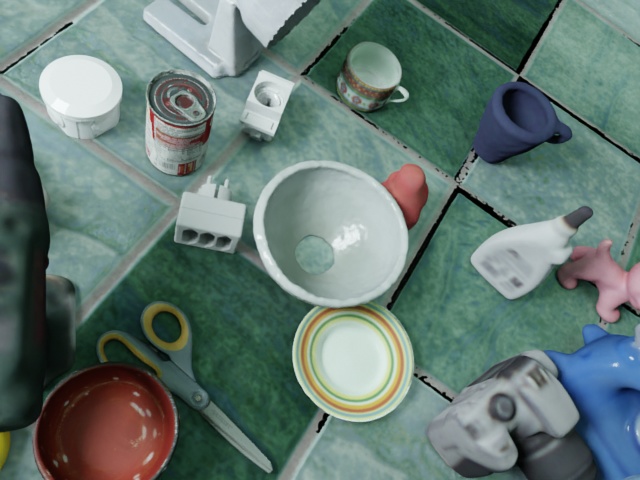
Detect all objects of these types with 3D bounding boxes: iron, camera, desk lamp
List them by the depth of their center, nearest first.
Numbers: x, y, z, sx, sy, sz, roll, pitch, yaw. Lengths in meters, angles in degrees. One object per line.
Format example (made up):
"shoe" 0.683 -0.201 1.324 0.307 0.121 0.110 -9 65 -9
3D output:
"camera" 0.208 0.197 0.576 0.143 0.100 0.136 -30 78 -27
"iron" 0.349 0.208 0.594 0.119 0.141 0.258 -22 74 -25
"desk lamp" -0.090 -0.280 0.634 0.203 0.213 0.118 38 61 2

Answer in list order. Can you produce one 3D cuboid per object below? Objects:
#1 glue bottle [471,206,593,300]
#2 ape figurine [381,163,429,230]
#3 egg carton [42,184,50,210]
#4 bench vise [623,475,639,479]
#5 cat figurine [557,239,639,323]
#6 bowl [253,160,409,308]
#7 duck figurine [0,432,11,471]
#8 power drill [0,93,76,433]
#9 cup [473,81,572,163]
"glue bottle" 0.239 0.007 0.632 0.078 0.173 0.037 46 61 7
"ape figurine" 0.095 -0.055 0.661 0.078 0.092 0.076 6 64 -15
"egg carton" -0.336 -0.031 0.522 0.150 0.069 0.107 -37 81 -28
"bench vise" 0.353 0.288 0.513 0.207 0.219 0.121 25 61 -5
"cat figurine" 0.377 0.045 0.692 0.128 0.117 0.067 39 61 2
"bowl" 0.006 0.002 0.615 0.168 0.074 0.167 7 64 -15
"duck figurine" -0.292 0.171 0.434 0.077 0.086 0.105 40 61 3
"power drill" -0.239 0.035 0.443 0.076 0.208 0.229 -3 67 -19
"cup" 0.256 -0.140 0.751 0.118 0.095 0.092 20 62 -8
